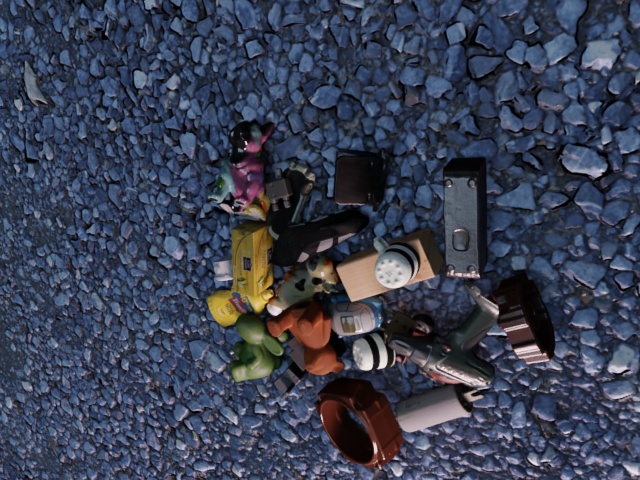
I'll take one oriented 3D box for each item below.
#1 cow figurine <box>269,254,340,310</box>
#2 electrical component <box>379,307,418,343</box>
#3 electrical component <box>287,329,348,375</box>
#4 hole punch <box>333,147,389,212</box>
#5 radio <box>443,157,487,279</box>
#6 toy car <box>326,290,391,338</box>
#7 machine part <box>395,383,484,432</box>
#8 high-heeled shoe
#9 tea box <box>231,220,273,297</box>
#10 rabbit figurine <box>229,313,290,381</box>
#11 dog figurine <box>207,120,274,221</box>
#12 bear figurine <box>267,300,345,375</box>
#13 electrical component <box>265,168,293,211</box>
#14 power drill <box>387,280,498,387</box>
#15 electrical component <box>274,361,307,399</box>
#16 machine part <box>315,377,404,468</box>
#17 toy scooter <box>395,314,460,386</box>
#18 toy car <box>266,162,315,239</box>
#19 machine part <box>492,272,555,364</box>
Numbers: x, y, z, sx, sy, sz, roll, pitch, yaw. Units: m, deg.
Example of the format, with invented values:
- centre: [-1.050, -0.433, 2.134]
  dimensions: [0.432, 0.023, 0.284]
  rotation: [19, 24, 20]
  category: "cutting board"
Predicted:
- centre: [-0.028, 0.108, 1.293]
  dimensions: [0.127, 0.085, 0.194]
  rotation: [30, 127, -5]
  category: "cow figurine"
- centre: [0.179, 0.204, 1.202]
  dimensions: [0.102, 0.045, 0.078]
  rotation: [22, 76, 41]
  category: "electrical component"
- centre: [-0.014, 0.272, 1.361]
  dimensions: [0.115, 0.058, 0.134]
  rotation: [49, 120, 6]
  category: "electrical component"
- centre: [0.083, -0.138, 1.173]
  dimensions: [0.116, 0.092, 0.142]
  rotation: [2, 107, -7]
  category: "hole punch"
- centre: [0.290, -0.042, 1.068]
  dimensions: [0.073, 0.131, 0.229]
  rotation: [0, 107, 24]
  category: "radio"
- centre: [0.079, 0.182, 1.261]
  dimensions: [0.162, 0.103, 0.109]
  rotation: [-3, 106, 28]
  category: "toy car"
- centre: [0.264, 0.389, 1.254]
  dimensions: [0.243, 0.079, 0.079]
  rotation: [-29, 93, 31]
  category: "machine part"
- centre: [-0.003, -0.004, 1.251]
  dimensions: [0.249, 0.145, 0.086]
  rotation: [-29, 76, 47]
  category: "high-heeled shoe"
- centre: [-0.166, 0.042, 1.334]
  dimensions: [0.068, 0.098, 0.169]
  rotation: [9, 112, 24]
  category: "tea box"
- centre: [-0.164, 0.270, 1.387]
  dimensions: [0.159, 0.121, 0.170]
  rotation: [0, 118, 12]
  category: "rabbit figurine"
- centre: [-0.165, -0.172, 1.267]
  dimensions: [0.109, 0.191, 0.219]
  rotation: [11, 77, 25]
  category: "dog figurine"
- centre: [-0.026, 0.245, 1.247]
  dimensions: [0.120, 0.132, 0.195]
  rotation: [-4, 106, 29]
  category: "bear figurine"
- centre: [-0.097, -0.116, 1.232]
  dimensions: [0.063, 0.021, 0.094]
  rotation: [-11, 97, 33]
  category: "electrical component"
- centre: [0.283, 0.188, 1.122]
  dimensions: [0.232, 0.086, 0.207]
  rotation: [31, 86, 0]
  category: "power drill"
- centre: [-0.079, 0.358, 1.385]
  dimensions: [0.048, 0.119, 0.075]
  rotation: [43, 122, 7]
  category: "electrical component"
- centre: [0.090, 0.444, 1.313]
  dimensions: [0.201, 0.087, 0.200]
  rotation: [-14, 101, 50]
  category: "machine part"
- centre: [0.246, 0.266, 1.224]
  dimensions: [0.184, 0.075, 0.135]
  rotation: [47, 119, 9]
  category: "toy scooter"
- centre: [-0.069, -0.088, 1.270]
  dimensions: [0.074, 0.056, 0.201]
  rotation: [32, 116, 20]
  category: "toy car"
- centre: [0.405, 0.154, 1.060]
  dimensions: [0.056, 0.179, 0.179]
  rotation: [-24, 95, 33]
  category: "machine part"
